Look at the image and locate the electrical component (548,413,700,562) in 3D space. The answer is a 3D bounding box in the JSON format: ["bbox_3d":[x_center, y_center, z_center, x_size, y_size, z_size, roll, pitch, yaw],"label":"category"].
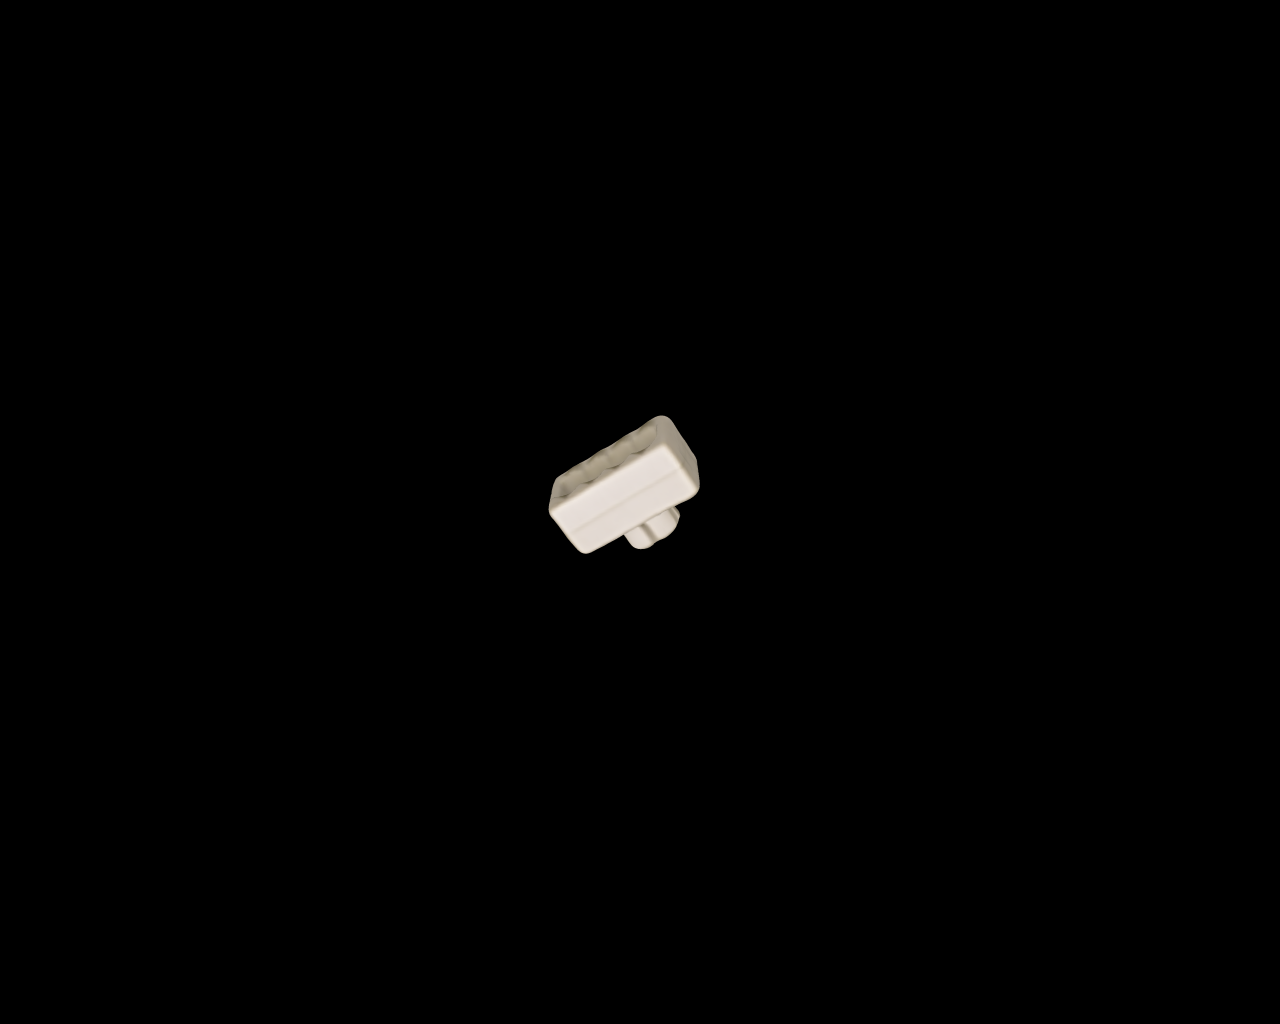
[{"bbox_3d":[0.001,-0.003,0.650,0.083,0.075,0.047,-30,23,14],"label":"electrical component"}]
